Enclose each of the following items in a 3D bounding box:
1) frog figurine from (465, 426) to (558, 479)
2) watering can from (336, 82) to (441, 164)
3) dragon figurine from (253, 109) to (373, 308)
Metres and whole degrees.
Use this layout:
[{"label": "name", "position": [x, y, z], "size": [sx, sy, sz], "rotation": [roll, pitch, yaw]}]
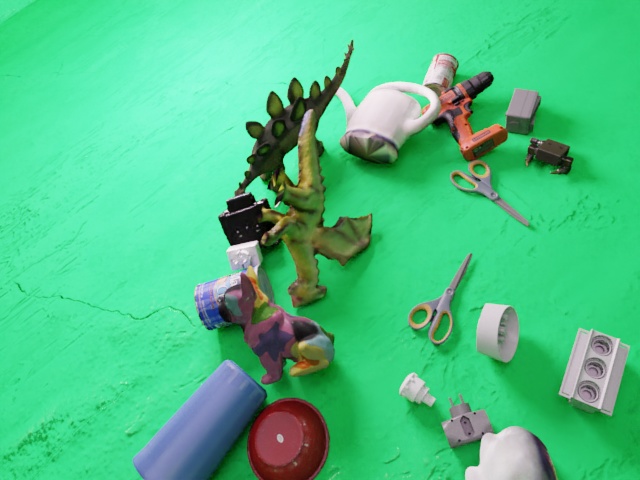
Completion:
[{"label": "frog figurine", "position": [0.280, 0.368, 0.797], "size": [0.159, 0.120, 0.141], "rotation": [-16, 44, 9]}, {"label": "watering can", "position": [0.119, -0.296, 1.252], "size": [0.349, 0.102, 0.227], "rotation": [15, 66, 38]}, {"label": "dragon figurine", "position": [0.003, -0.056, 1.104], "size": [0.241, 0.122, 0.414], "rotation": [25, 79, -18]}]
